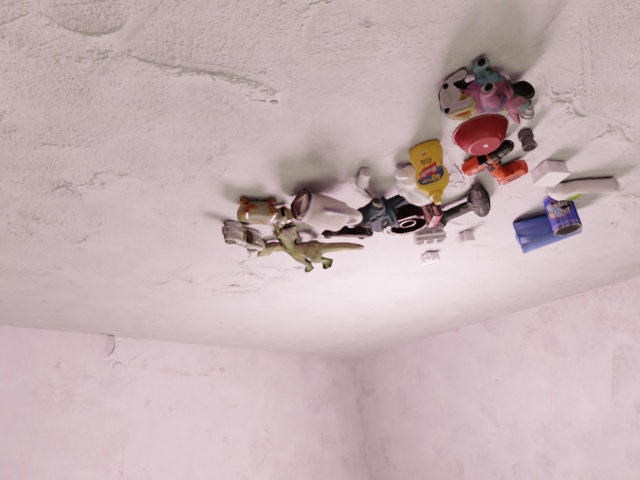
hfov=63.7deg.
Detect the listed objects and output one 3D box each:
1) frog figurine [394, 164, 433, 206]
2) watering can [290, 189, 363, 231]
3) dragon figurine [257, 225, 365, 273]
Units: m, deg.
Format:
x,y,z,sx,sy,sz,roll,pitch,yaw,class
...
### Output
x,y,z,sx,sy,sz,roll,pitch,yaw,class
0.304,-0.172,1.614,0.137,0.123,0.159,-1,175,35,frog figurine
0.005,-0.086,1.707,0.224,0.105,0.346,16,172,-16,watering can
-0.063,0.015,1.924,0.407,0.125,0.239,-16,146,33,dragon figurine
